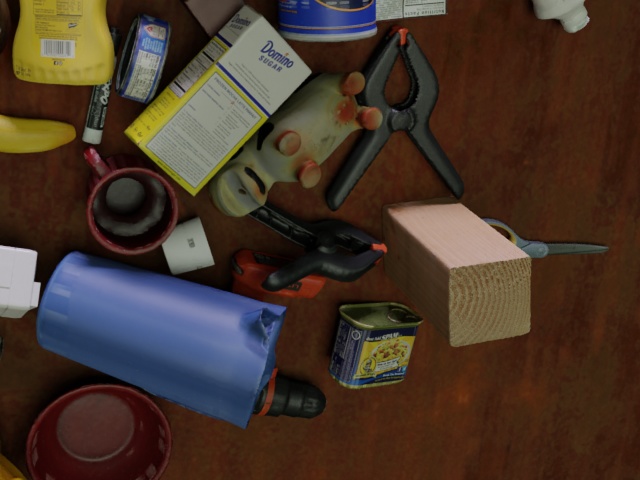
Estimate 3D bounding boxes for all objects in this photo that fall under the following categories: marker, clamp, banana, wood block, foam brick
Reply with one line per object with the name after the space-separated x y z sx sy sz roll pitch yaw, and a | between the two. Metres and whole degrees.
-0.222 -0.158 1.092 0.020 0.020 0.121 10 105 -20 | marker
0.096 -0.131 1.189 0.164 0.036 0.210 1 109 -18 | clamp
-0.343 -0.128 1.057 0.197 0.037 0.070 30 99 -24 | banana
0.144 0.029 1.168 0.090 0.206 0.090 -9 111 -14 | wood block
-0.100 -0.229 1.086 0.051 0.053 0.078 -38 114 -1 | foam brick
-0.008 0.001 1.189 0.171 0.120 0.039 -1 150 -36 | clamp

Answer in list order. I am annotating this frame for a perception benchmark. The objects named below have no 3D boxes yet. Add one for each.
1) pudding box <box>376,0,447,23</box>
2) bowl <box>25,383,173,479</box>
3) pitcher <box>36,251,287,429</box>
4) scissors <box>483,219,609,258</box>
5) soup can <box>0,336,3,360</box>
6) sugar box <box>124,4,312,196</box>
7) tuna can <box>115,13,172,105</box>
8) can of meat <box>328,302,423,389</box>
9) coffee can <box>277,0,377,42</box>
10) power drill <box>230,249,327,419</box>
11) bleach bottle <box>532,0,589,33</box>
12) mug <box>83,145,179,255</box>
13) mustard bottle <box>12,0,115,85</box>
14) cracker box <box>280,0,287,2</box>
0.088 -0.291 1.129 0.090 0.039 0.113 -8 114 -15 | pudding box
-0.250 0.223 1.202 0.162 0.055 0.162 -6 111 -15 | bowl
-0.166 0.105 1.118 0.243 0.145 0.149 18 92 2 | pitcher
0.255 0.028 1.307 0.201 0.016 0.096 15 105 -21 | scissors
-0.391 0.119 1.115 0.102 0.068 0.068 19 103 -22 | soup can
-0.101 -0.139 1.064 0.176 0.048 0.093 -47 133 -1 | sugar box
-0.176 -0.181 1.062 0.033 0.086 0.086 15 104 -19 | tuna can
0.063 0.123 1.251 0.101 0.058 0.084 -1 113 -36 | can of meat
0.006 -0.277 1.073 0.102 0.103 0.140 -6 110 -15 | coffee can
-0.057 0.114 1.220 0.184 0.057 0.188 13 105 -21 | power drill
0.213 -0.322 1.143 0.102 0.068 0.250 -39 118 0 | bleach bottle
-0.205 -0.050 1.102 0.093 0.081 0.117 -39 116 -1 | mug
-0.248 -0.249 1.029 0.096 0.058 0.192 4 108 1 | mustard bottle
-0.077 -0.353 0.991 0.164 0.072 0.214 25 103 19 | cracker box
